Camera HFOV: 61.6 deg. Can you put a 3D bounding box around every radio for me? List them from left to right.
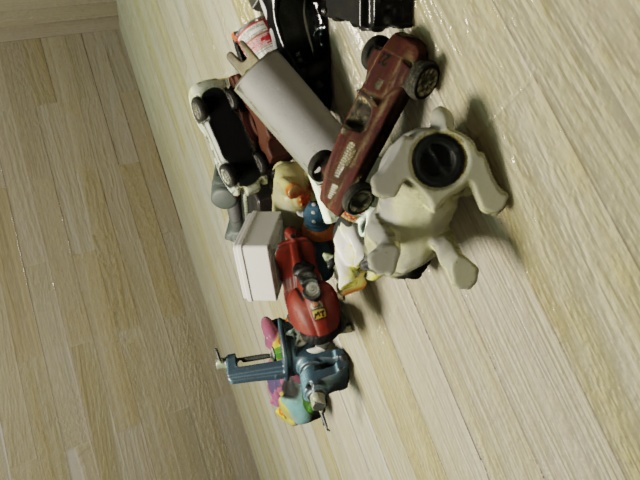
[{"bbox_3d":[-0.112,-0.044,1.109,0.229,0.073,0.131,96,152,-45],"label":"radio"}]

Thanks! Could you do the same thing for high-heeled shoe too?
[{"bbox_3d":[-0.013,-0.269,0.685,0.145,0.086,0.248,59,157,19],"label":"high-heeled shoe"}]

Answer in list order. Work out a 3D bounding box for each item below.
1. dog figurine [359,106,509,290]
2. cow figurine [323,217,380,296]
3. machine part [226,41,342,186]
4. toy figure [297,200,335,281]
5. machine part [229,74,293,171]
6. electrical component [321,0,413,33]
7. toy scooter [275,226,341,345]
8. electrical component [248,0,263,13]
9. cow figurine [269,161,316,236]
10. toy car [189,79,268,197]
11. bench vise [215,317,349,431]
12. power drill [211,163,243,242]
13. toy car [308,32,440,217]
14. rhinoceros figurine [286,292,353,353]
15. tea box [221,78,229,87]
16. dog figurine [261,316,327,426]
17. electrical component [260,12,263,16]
[{"bbox_3d":[0.093,-0.037,0.558,0.190,0.121,0.172,-133,63,-84],"label":"dog figurine"},{"bbox_3d":[0.044,0.015,0.743,0.167,0.068,0.098,115,135,-61],"label":"cow figurine"},{"bbox_3d":[-0.028,-0.158,0.701,0.243,0.079,0.079,48,162,-8],"label":"machine part"},{"bbox_3d":[-0.004,-0.002,0.867,0.058,0.064,0.154,-110,15,-53],"label":"toy figure"},{"bbox_3d":[-0.105,-0.202,0.925,0.179,0.056,0.179,49,154,35],"label":"machine part"},{"bbox_3d":[0.044,-0.286,0.539,0.115,0.058,0.134,44,145,51],"label":"electrical component"},{"bbox_3d":[-0.023,0.058,0.794,0.184,0.075,0.135,-120,18,-58],"label":"toy scooter"},{"bbox_3d":[-0.092,-0.397,0.815,0.078,0.045,0.102,-34,66,42],"label":"electrical component"},{"bbox_3d":[-0.052,-0.049,0.934,0.127,0.085,0.194,47,150,41],"label":"cow figurine"},{"bbox_3d":[-0.152,-0.169,0.893,0.056,0.073,0.201,-13,102,65],"label":"toy car"},{"bbox_3d":[-0.072,0.232,0.996,0.128,0.241,0.224,90,171,-46],"label":"bench vise"},{"bbox_3d":[-0.192,-0.115,1.237,0.232,0.086,0.207,-90,1,-52],"label":"power drill"},{"bbox_3d":[0.047,-0.118,0.564,0.089,0.053,0.202,47,119,36],"label":"toy car"},{"bbox_3d":[-0.008,0.134,0.911,0.190,0.112,0.073,-169,67,-77],"label":"rhinoceros figurine"},{"bbox_3d":[-0.178,-0.242,1.107,0.068,0.098,0.169,158,98,-70],"label":"tea box"},{"bbox_3d":[-0.066,0.268,1.176,0.192,0.108,0.219,-162,61,-67],"label":"dog figurine"},{"bbox_3d":[-0.081,-0.348,0.876,0.094,0.021,0.063,109,141,-57],"label":"electrical component"}]
